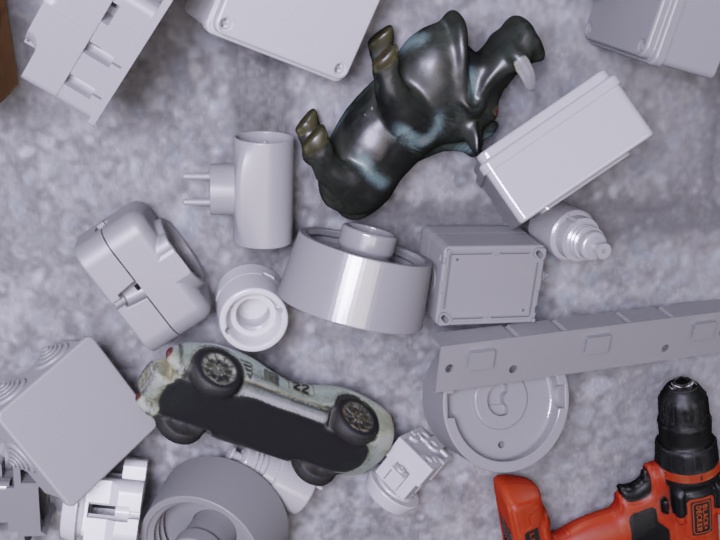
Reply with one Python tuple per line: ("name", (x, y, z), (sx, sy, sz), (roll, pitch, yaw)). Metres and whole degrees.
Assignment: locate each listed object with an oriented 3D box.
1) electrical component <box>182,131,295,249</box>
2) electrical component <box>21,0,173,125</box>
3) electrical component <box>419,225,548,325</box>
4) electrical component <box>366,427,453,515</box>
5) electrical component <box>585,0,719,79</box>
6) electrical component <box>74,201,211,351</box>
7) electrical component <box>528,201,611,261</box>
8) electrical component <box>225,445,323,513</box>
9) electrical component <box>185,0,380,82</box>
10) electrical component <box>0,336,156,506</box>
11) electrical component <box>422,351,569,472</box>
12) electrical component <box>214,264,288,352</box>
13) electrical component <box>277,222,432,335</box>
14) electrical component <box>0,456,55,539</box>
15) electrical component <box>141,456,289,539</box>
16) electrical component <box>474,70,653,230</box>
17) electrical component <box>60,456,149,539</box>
("electrical component", (-0.087, -0.057, 0.768), (0.079, 0.043, 0.077), (0, 109, -8))
("electrical component", (-0.132, -0.194, 0.647), (0.060, 0.105, 0.186), (31, 123, -18))
("electrical component", (0.094, 0.001, 0.811), (0.096, 0.061, 0.061), (-1, 111, -18))
("electrical component", (0.037, 0.161, 0.858), (0.048, 0.066, 0.055), (43, 109, 17))
("electrical component", (0.212, -0.195, 0.733), (0.056, 0.108, 0.108), (12, 107, -15))
("electrical component", (-0.151, 0.002, 0.773), (0.059, 0.053, 0.095), (-33, 111, 3))
("electrical component", (0.159, -0.026, 0.803), (0.040, 0.078, 0.040), (-9, 112, -22))
("electrical component", (-0.070, 0.161, 0.848), (0.078, 0.040, 0.040), (31, 102, -17))
("electrical component", (-0.042, -0.194, 0.705), (0.109, 0.056, 0.108), (15, 107, -35))
("electrical component", (-0.213, 0.108, 0.784), (0.100, 0.048, 0.099), (-45, 114, -30))
("electrical component", (0.100, 0.099, 0.837), (0.108, 0.060, 0.108), (0, 90, -21))
("electrical component", (-0.080, 0.029, 0.797), (0.055, 0.047, 0.055), (-3, 109, -8))
("electrical component", (0.000, 0.000, 0.770), (0.108, 0.108, 0.060), (12, 100, -13))
("electrical component", (-0.269, 0.172, 0.820), (0.064, 0.042, 0.081), (1, 108, -7))
("electrical component", (-0.116, 0.205, 0.824), (0.108, 0.060, 0.108), (7, 115, 15))
("electrical component", (0.139, -0.081, 0.757), (0.109, 0.109, 0.056), (-34, 87, 4))
("electrical component", (-0.197, 0.182, 0.825), (0.057, 0.058, 0.078), (8, 85, -8))
